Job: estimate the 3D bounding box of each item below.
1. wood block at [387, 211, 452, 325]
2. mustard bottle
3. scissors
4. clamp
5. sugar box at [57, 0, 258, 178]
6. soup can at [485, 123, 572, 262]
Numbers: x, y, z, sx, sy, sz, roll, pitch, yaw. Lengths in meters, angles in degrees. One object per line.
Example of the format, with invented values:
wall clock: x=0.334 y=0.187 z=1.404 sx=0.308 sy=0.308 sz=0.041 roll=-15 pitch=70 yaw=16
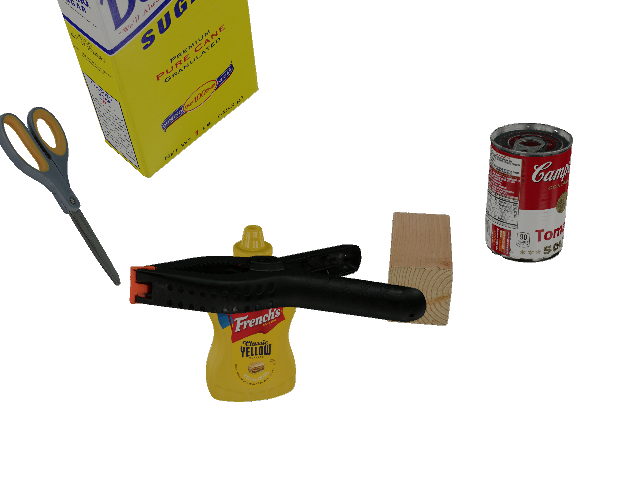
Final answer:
wood block: x=0.148 y=0.038 z=1.592 sx=0.091 sy=0.090 sz=0.206 roll=4 pitch=24 yaw=4
mustard bottle: x=-0.073 y=0.075 z=1.134 sx=0.096 sy=0.192 sz=0.058 roll=-3 pitch=22 yaw=-14
scissors: x=-0.253 y=-0.054 z=1.084 sx=0.016 sy=0.201 sz=0.096 roll=-24 pitch=27 yaw=27
clamp: x=-0.034 y=0.033 z=0.797 sx=0.209 sy=0.036 sz=0.165 roll=-2 pitch=12 yaw=-22
sugar box: x=-0.083 y=-0.117 z=0.559 sx=0.048 sy=0.093 sz=0.176 roll=41 pitch=-20 yaw=19
soup can: x=0.176 y=-0.041 z=0.909 sx=0.068 sy=0.102 sz=0.068 roll=-1 pitch=27 yaw=0
